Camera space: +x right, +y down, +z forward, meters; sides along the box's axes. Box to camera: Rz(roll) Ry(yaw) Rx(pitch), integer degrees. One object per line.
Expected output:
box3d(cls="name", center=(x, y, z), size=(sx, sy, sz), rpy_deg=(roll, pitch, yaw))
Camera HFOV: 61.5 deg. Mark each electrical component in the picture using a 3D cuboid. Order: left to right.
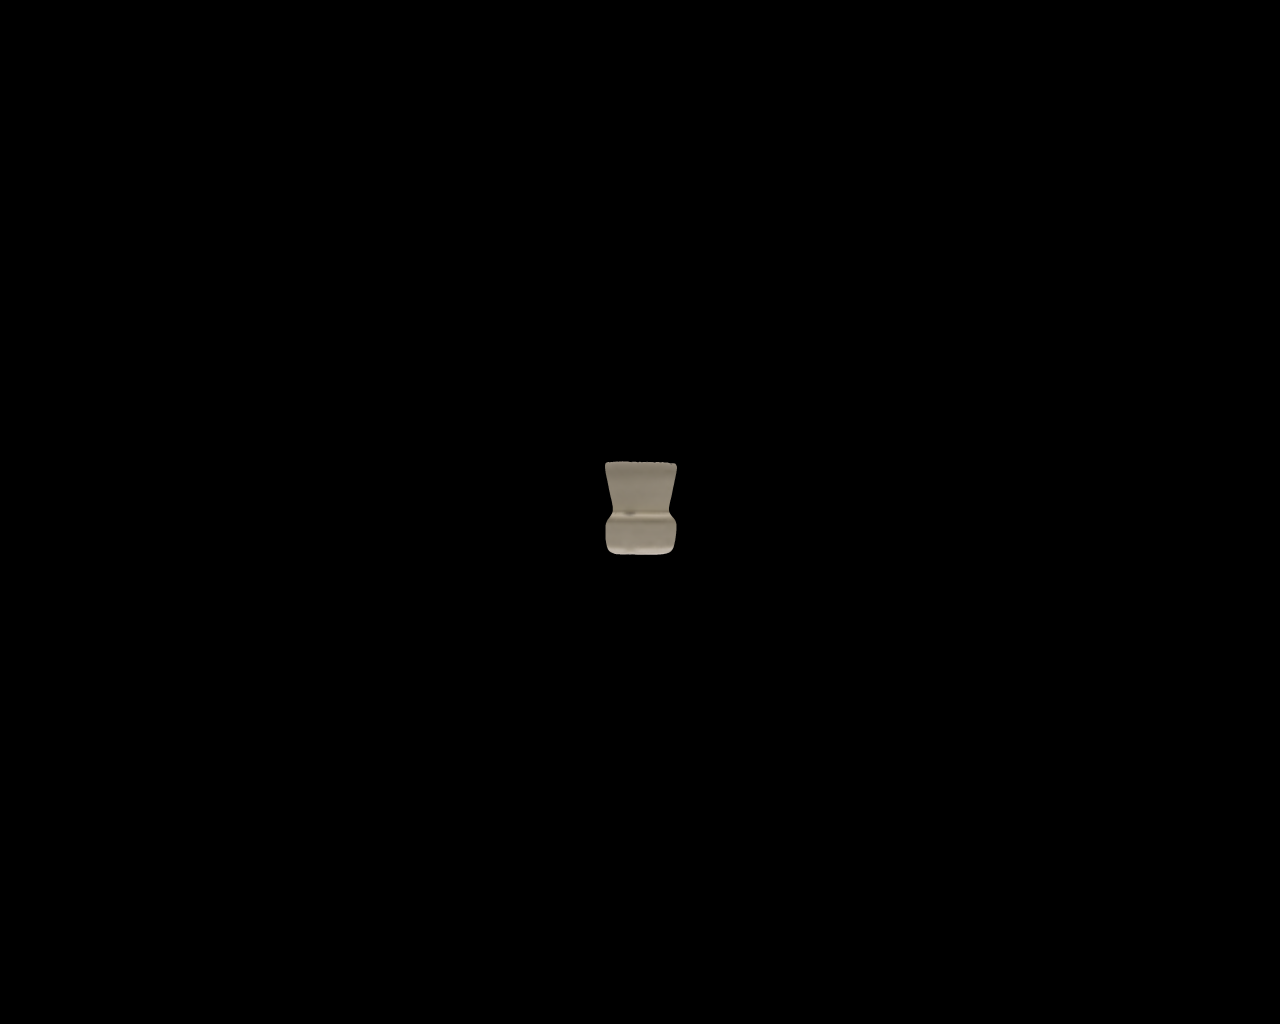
box3d(cls="electrical component", center=(0.001, -0.003, 0.650), size=(0.045, 0.055, 0.045), rpy_deg=(0, 0, 0))
